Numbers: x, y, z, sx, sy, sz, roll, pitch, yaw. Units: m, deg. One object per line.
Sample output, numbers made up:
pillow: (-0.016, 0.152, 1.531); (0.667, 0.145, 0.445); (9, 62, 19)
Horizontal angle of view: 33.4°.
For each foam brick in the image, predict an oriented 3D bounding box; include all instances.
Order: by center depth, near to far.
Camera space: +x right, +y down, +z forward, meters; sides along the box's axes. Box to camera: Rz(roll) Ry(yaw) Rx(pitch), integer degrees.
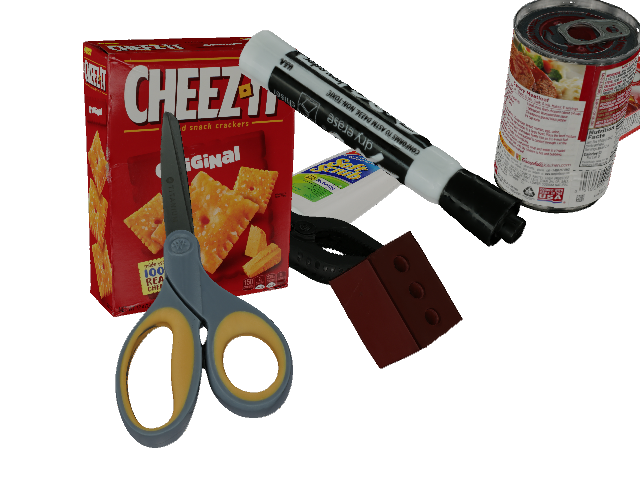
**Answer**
foam brick: (0.055, 0.044, 0.778); (0.052, 0.078, 0.051); (-29, -2, -43)

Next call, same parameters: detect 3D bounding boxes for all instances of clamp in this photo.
clamp: (-0.027, 0.005, 1.072); (0.210, 0.036, 0.164); (20, 34, 6)

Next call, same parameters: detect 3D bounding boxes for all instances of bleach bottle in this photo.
bleach bottle: (0.033, -0.075, 1.350); (0.103, 0.068, 0.250); (25, 43, 34)

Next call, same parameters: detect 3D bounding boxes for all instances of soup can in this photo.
soup can: (0.135, -0.074, 0.594); (0.068, 0.102, 0.068); (0, 41, 0)

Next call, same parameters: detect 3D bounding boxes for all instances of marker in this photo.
marker: (0.021, -0.036, 0.375); (0.121, 0.020, 0.020); (37, 15, 21)

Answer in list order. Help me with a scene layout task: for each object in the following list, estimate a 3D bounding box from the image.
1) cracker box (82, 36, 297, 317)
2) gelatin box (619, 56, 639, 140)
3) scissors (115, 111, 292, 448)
cracker box: (-0.106, -0.055, 0.881); (0.163, 0.214, 0.072); (-7, 21, -28)
gelatin box: (0.206, -0.115, 0.790); (0.073, 0.030, 0.089); (-29, 53, -22)
scissors: (-0.054, 0.014, 0.557); (0.096, 0.201, 0.016); (5, -33, 5)
